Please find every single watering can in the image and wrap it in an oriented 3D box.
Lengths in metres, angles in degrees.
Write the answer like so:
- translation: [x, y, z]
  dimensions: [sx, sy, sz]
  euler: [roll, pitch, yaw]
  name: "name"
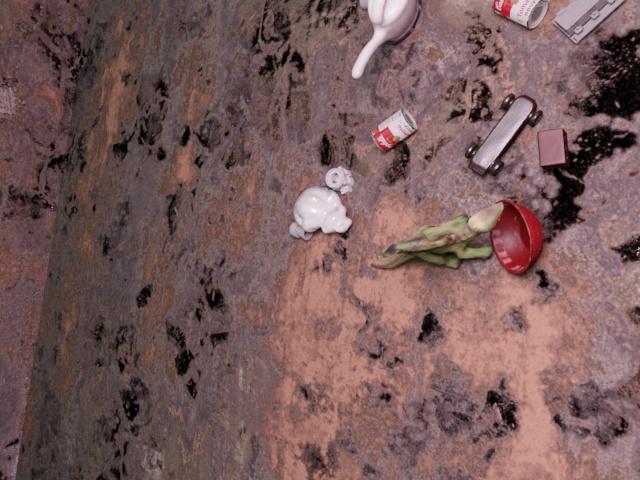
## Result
- translation: [0.167, -0.555, 1.294]
  dimensions: [0.104, 0.225, 0.345]
  euler: [23, 99, 18]
  name: "watering can"

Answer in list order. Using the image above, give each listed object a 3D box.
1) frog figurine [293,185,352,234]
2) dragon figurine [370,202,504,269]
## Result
- translation: [0.004, -0.071, 1.409]
  dimensions: [0.137, 0.121, 0.162]
  euler: [-41, 49, 3]
  name: "frog figurine"
- translation: [0.227, 0.009, 1.151]
  dimensions: [0.406, 0.242, 0.124]
  euler: [-23, 72, 34]
  name: "dragon figurine"
